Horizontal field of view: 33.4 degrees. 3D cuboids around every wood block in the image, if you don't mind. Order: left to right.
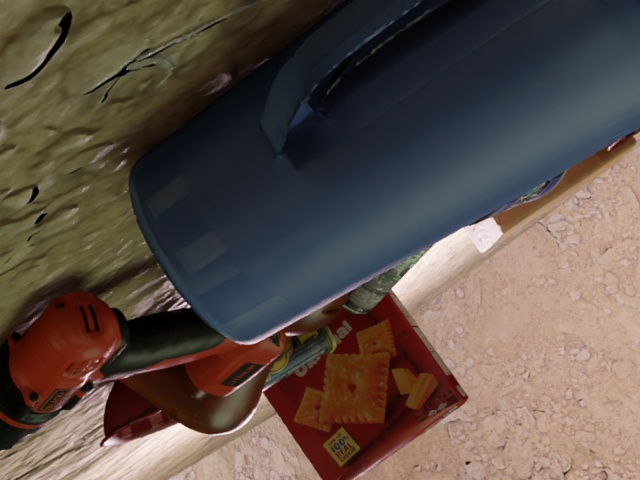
[{"bbox_3d":[0.257,-0.083,1.263,0.206,0.091,0.090,-32,170,-15],"label":"wood block"}]

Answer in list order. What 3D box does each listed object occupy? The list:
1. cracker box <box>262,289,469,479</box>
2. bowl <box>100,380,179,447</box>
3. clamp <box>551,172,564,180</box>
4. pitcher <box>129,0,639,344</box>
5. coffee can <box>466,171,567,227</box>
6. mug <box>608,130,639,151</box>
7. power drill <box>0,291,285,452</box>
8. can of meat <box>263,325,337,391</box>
[{"bbox_3d":[0.022,0.121,1.080,0.164,0.214,0.072,-36,169,6],"label":"cracker box"},{"bbox_3d":[-0.151,0.149,1.061,0.162,0.055,0.162,-24,168,-6],"label":"bowl"},{"bbox_3d":[0.169,-0.129,0.782,0.039,0.120,0.171,-2,-154,21],"label":"clamp"},{"bbox_3d":[0.030,-0.058,0.502,0.243,0.149,0.145,-33,-154,8],"label":"pitcher"},{"bbox_3d":[0.128,-0.070,0.829,0.103,0.103,0.140,-40,169,29],"label":"coffee can"},{"bbox_3d":[0.330,-0.155,1.184,0.093,0.081,0.117,-34,171,-10],"label":"mug"},{"bbox_3d":[-0.132,0.087,0.728,0.187,0.057,0.185,-7,156,-40],"label":"power drill"},{"bbox_3d":[-0.048,0.079,0.980,0.083,0.102,0.057,-30,169,-15],"label":"can of meat"}]
